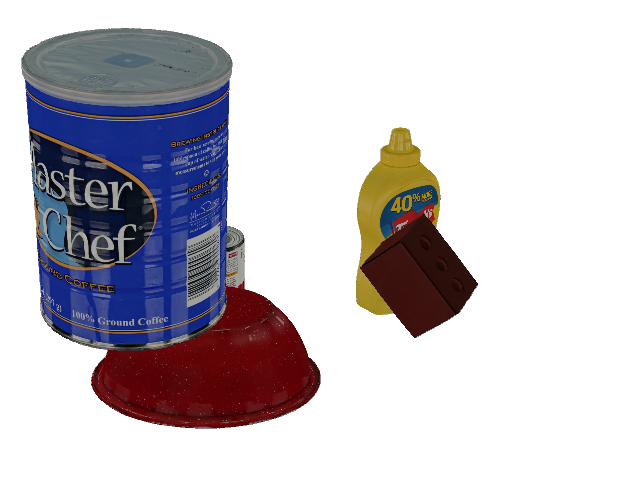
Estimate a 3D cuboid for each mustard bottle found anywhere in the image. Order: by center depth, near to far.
[{"bbox_3d":[0.082,-0.023,1.110,0.096,0.192,0.058,-16,27,-32],"label":"mustard bottle"}]

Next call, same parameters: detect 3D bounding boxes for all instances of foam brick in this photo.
[{"bbox_3d":[0.082,0.030,0.880,0.051,0.078,0.052,-34,7,37],"label":"foam brick"}]

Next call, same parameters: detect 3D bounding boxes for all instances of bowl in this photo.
[{"bbox_3d":[-0.079,0.071,0.747,0.162,0.055,0.162,2,17,-1],"label":"bowl"}]

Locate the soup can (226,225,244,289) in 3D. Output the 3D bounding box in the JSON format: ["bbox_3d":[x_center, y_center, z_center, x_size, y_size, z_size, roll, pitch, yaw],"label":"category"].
[{"bbox_3d":[-0.116,0.042,1.169,0.068,0.102,0.068,1,25,-1],"label":"soup can"}]

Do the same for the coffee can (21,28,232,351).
[{"bbox_3d":[-0.098,-0.029,0.557,0.103,0.140,0.103,3,27,-2],"label":"coffee can"}]
